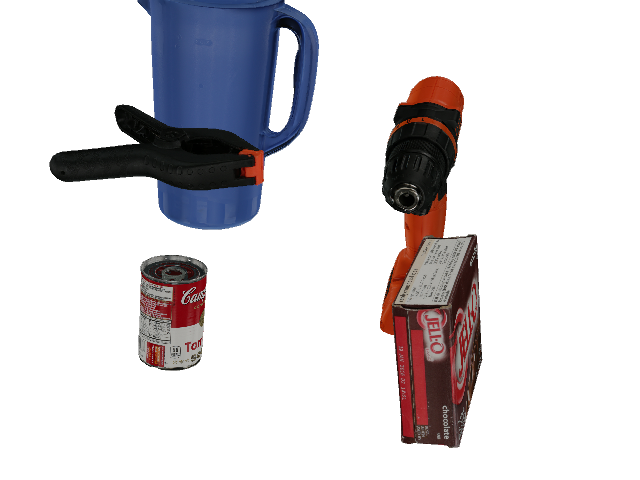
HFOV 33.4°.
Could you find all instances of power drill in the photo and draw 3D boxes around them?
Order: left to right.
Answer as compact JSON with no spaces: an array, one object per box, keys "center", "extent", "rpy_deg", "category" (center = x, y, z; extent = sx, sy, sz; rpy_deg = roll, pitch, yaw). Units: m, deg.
[{"center":[0.080,-0.017,0.848],"extent":[0.057,0.188,0.184],"rpy_deg":[8,32,11],"category":"power drill"}]

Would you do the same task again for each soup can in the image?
[{"center":[-0.153,0.075,1.101],"extent":[0.068,0.102,0.068],"rpy_deg":[5,21,-2],"category":"soup can"}]

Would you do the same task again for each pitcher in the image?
[{"center":[-0.099,-0.137,1.081],"extent":[0.144,0.243,0.149],"rpy_deg":[-9,29,-27],"category":"pitcher"}]

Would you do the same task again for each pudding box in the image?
[{"center":[0.072,0.056,0.641],"extent":[0.039,0.090,0.113],"rpy_deg":[1,22,14],"category":"pudding box"}]

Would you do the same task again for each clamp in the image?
[{"center":[-0.133,-0.068,0.877],"extent":[0.172,0.039,0.120],"rpy_deg":[13,40,26],"category":"clamp"}]
